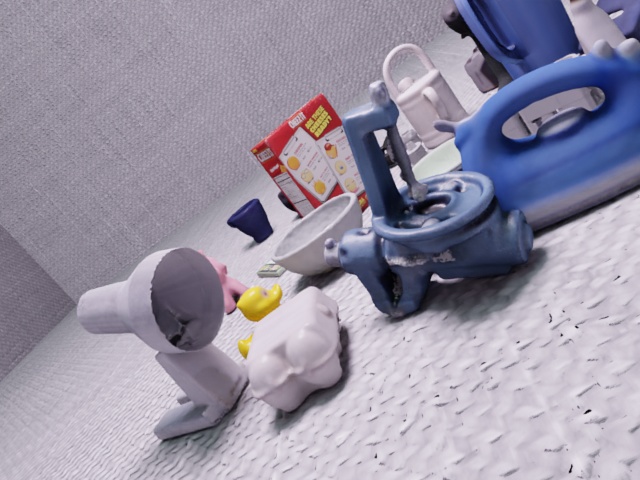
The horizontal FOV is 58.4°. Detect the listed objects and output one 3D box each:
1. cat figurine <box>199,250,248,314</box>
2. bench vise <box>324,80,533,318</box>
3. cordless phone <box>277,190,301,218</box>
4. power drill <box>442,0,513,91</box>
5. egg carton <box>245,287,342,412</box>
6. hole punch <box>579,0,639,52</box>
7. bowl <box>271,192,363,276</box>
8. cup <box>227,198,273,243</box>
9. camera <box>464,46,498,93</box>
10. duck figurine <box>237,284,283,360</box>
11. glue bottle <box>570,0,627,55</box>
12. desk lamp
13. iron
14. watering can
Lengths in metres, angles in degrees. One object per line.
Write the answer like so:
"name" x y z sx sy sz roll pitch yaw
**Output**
"cat figurine" -0.199 0.072 1.095 0.067 0.118 0.127 -42 15 -17
"bench vise" 0.068 -0.029 0.559 0.207 0.220 0.121 -32 16 22
"cordless phone" -0.052 -0.160 1.326 0.147 0.185 0.094 -35 15 9
"power drill" 0.299 -0.353 1.028 0.075 0.208 0.230 -29 17 32
"egg carton" -0.024 0.116 0.633 0.107 0.069 0.150 -35 15 10
"hole punch" 0.429 -0.308 0.813 0.101 0.091 0.108 -41 15 -12
"bowl" 0.008 0.003 0.897 0.167 0.075 0.167 -35 15 11
"cup" -0.170 -0.036 1.410 0.117 0.095 0.092 -26 18 38
"camera" 0.383 -0.392 1.169 0.143 0.101 0.136 -44 15 -22
"duck figurine" -0.075 0.105 0.760 0.105 0.086 0.077 -43 15 -19
"glue bottle" 0.318 -0.221 0.646 0.037 0.173 0.078 -33 15 17
"desk lamp" -0.185 0.126 0.699 0.202 0.214 0.118 -28 18 34
"iron" 0.244 -0.116 0.560 0.257 0.141 0.119 -29 17 31
"watering can" 0.190 -0.280 1.095 0.101 0.194 0.172 -42 15 -16
